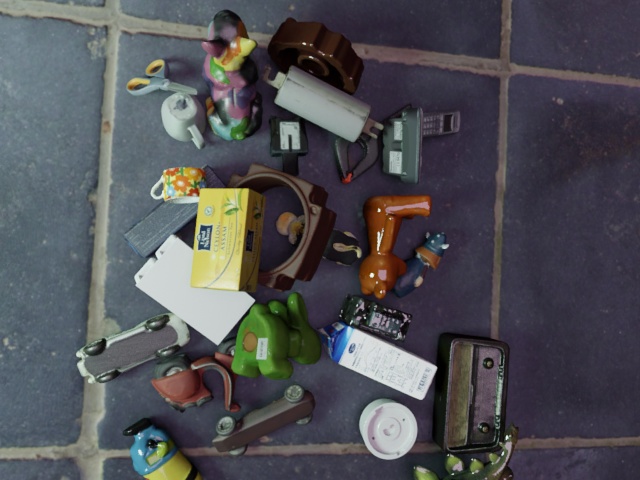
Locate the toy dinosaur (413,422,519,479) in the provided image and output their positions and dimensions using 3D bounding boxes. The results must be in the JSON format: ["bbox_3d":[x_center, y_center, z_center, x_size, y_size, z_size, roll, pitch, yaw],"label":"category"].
[{"bbox_3d":[0.234,0.541,1.043,0.198,0.105,0.471,30,96,-14],"label":"toy dinosaur"}]

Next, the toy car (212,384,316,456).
[{"bbox_3d":[-0.105,0.337,1.012,0.202,0.053,0.089,-23,133,-8],"label":"toy car"}]

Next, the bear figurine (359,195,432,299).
[{"bbox_3d":[0.140,0.013,1.035,0.132,0.120,0.195,-2,86,-13],"label":"bear figurine"}]

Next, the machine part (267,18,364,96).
[{"bbox_3d":[-0.005,-0.332,0.991,0.179,0.179,0.056,27,80,-9],"label":"machine part"}]

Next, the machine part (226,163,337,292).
[{"bbox_3d":[-0.089,-0.023,0.965,0.201,0.087,0.201,22,89,23],"label":"machine part"}]

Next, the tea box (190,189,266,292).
[{"bbox_3d":[-0.154,0.001,0.905,0.098,0.068,0.169,1,84,21],"label":"tea box"}]

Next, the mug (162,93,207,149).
[{"bbox_3d":[-0.245,-0.218,0.977,0.081,0.107,0.109,-25,92,-9],"label":"mug"}]

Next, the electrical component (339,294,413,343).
[{"bbox_3d":[0.106,0.147,1.023,0.115,0.134,0.058,18,86,-8],"label":"electrical component"}]

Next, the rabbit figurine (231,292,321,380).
[{"bbox_3d":[-0.070,0.183,1.004,0.170,0.121,0.159,18,61,-47],"label":"rabbit figurine"}]

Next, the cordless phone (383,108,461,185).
[{"bbox_3d":[0.217,-0.194,1.082,0.184,0.089,0.146,-15,111,-38],"label":"cordless phone"}]

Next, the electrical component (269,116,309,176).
[{"bbox_3d":[-0.059,-0.180,1.041,0.075,0.048,0.119,-6,90,-11],"label":"electrical component"}]

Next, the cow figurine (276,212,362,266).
[{"bbox_3d":[-0.004,-0.002,1.024,0.167,0.098,0.068,21,92,-9],"label":"cow figurine"}]

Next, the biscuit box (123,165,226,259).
[{"bbox_3d":[-0.266,-0.051,0.994,0.203,0.059,0.062,-41,97,-9],"label":"biscuit box"}]

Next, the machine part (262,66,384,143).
[{"bbox_3d":[0.005,-0.252,1.002,0.243,0.079,0.079,24,85,-9],"label":"machine part"}]

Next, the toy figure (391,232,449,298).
[{"bbox_3d":[0.199,0.047,1.079,0.154,0.057,0.064,-44,75,-5],"label":"toy figure"}]

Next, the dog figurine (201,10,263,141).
[{"bbox_3d":[-0.154,-0.283,0.940,0.108,0.219,0.191,-3,89,-7],"label":"dog figurine"}]

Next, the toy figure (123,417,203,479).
[{"bbox_3d":[-0.283,0.405,0.973,0.089,0.082,0.180,-28,92,-8],"label":"toy figure"}]

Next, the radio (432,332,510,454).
[{"bbox_3d":[0.305,0.308,1.086,0.131,0.073,0.229,5,90,-10],"label":"radio"}]

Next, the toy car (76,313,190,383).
[{"bbox_3d":[-0.339,0.195,0.980,0.202,0.056,0.073,-22,99,-9],"label":"toy car"}]

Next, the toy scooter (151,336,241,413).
[{"bbox_3d":[-0.210,0.266,0.994,0.184,0.075,0.135,-15,93,-15],"label":"toy scooter"}]
